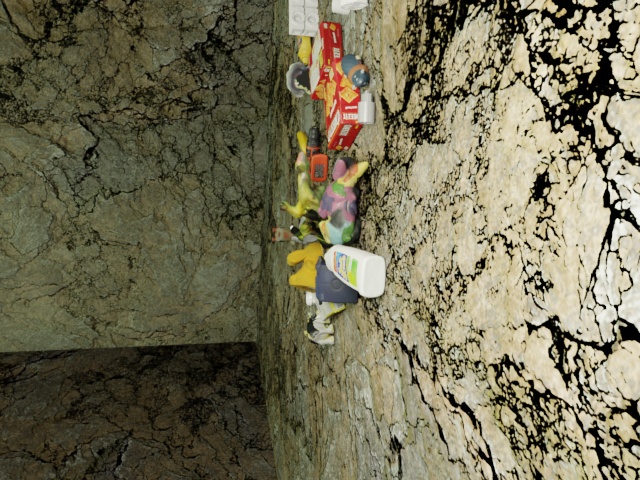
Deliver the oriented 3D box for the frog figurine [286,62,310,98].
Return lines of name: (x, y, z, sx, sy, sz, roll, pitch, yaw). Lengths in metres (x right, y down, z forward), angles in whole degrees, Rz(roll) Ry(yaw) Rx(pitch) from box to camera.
frog figurine: (-0.090, -0.649, 2.090, 0.161, 0.123, 0.135, 31, 140, 62)

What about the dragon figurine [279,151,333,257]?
dragon figurine: (0.005, -0.081, 1.609, 0.404, 0.121, 0.248, 64, -148, -24)
